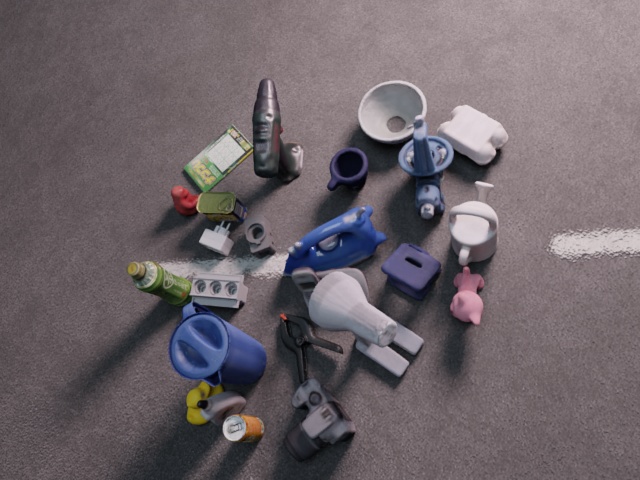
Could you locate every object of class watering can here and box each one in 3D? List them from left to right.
[{"bbox_3d":[0.318,-0.037,1.189,0.100,0.194,0.173,-7,69,14],"label":"watering can"}]

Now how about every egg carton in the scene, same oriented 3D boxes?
[{"bbox_3d":[0.351,-0.242,1.322,0.150,0.069,0.107,36,84,24],"label":"egg carton"}]

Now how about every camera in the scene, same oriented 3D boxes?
[{"bbox_3d":[-0.020,0.381,1.190,0.137,0.101,0.143,-41,65,-1],"label":"camera"}]

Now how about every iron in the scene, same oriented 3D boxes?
[{"bbox_3d":[0.012,0.005,1.293,0.258,0.142,0.118,-27,66,6],"label":"iron"}]

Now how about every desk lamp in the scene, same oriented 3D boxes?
[{"bbox_3d":[0.095,0.170,1.169,0.202,0.214,0.118,31,82,24],"label":"desk lamp"}]

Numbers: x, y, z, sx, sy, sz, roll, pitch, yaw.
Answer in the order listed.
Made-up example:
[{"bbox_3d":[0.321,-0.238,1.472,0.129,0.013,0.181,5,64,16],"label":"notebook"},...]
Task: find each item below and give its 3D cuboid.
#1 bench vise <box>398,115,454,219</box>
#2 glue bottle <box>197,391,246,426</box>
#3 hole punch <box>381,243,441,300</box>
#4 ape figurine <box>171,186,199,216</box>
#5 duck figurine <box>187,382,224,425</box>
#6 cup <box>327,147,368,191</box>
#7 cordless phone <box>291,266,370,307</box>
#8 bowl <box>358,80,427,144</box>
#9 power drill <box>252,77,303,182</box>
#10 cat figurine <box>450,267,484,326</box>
[{"bbox_3d":[0.239,-0.160,1.242,0.121,0.220,0.207,-20,66,9],"label":"bench vise"},{"bbox_3d":[-0.219,0.356,1.218,0.037,0.173,0.078,35,84,24],"label":"glue bottle"},{"bbox_3d":[0.198,0.061,1.246,0.108,0.091,0.101,30,81,24],"label":"hole punch"},{"bbox_3d":[-0.348,-0.108,1.467,0.076,0.092,0.077,-39,65,0],"label":"ape figurine"},{"bbox_3d":[-0.269,0.361,1.279,0.077,0.086,0.105,27,80,23],"label":"duck figurine"},{"bbox_3d":[0.068,-0.149,1.358,0.091,0.095,0.118,40,85,25],"label":"cup"},{"bbox_3d":[0.022,0.097,1.233,0.147,0.185,0.094,-13,68,12],"label":"cordless phone"},{"bbox_3d":[0.179,-0.297,1.389,0.167,0.075,0.167,-5,70,15],"label":"bowl"},{"bbox_3d":[-0.107,-0.241,1.380,0.075,0.209,0.229,-3,70,16],"label":"power drill"},{"bbox_3d":[0.303,0.117,1.180,0.067,0.118,0.128,0,71,17],"label":"cat figurine"}]
